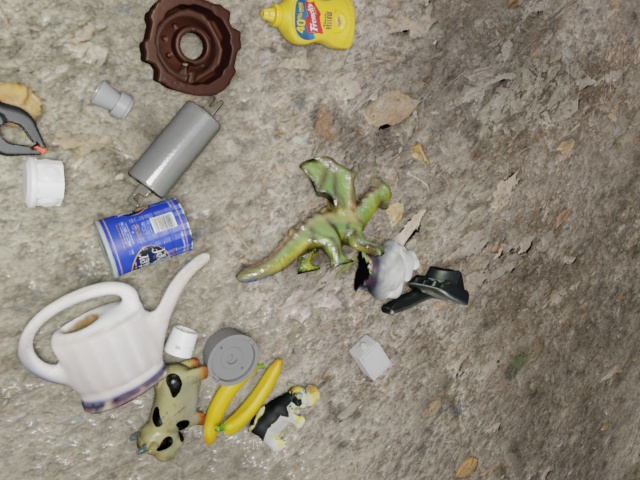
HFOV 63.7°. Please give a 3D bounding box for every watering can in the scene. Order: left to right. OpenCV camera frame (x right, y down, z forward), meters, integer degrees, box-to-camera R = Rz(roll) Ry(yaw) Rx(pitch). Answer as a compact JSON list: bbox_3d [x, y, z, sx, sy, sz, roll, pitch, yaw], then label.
[{"bbox_3d":[-0.332,0.167,0.911,0.349,0.105,0.221,-22,112,-16],"label":"watering can"}]

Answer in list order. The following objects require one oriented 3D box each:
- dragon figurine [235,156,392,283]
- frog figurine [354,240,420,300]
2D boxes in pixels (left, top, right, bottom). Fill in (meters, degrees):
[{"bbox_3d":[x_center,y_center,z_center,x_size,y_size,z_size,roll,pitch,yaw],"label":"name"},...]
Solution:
[{"bbox_3d":[0.003,-0.055,1.098,0.412,0.121,0.243,-8,88,-31],"label":"dragon figurine"},{"bbox_3d":[0.170,0.069,1.196,0.159,0.122,0.138,1,82,-20],"label":"frog figurine"}]
